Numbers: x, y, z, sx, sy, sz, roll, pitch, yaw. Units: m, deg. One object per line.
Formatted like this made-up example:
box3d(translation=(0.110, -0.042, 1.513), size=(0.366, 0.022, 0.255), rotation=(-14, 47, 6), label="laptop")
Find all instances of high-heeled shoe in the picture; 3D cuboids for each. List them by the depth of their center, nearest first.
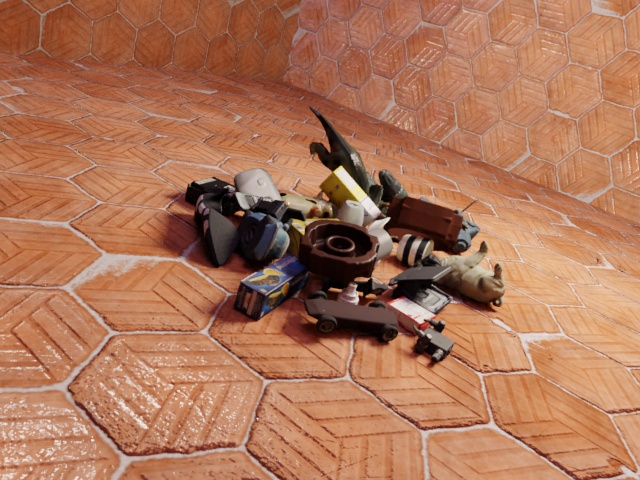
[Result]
box3d(translation=(-0.257, -0.019, 1.233), size=(0.086, 0.145, 0.249), rotation=(30, 42, -31), label="high-heeled shoe")

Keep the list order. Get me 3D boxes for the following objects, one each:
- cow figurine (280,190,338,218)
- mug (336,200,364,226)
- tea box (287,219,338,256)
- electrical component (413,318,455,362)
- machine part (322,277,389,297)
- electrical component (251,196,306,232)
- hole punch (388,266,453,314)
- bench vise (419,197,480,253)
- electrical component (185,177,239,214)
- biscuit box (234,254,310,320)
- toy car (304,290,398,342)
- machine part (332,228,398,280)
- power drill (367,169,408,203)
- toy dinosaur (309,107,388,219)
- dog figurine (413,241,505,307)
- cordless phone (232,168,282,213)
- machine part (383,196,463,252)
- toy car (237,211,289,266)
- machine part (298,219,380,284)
box3d(translation=(-0.041, -0.086, 1.485), size=(0.195, 0.085, 0.127), rotation=(6, 31, -22), label="cow figurine")
box3d(translation=(0.080, -0.055, 1.458), size=(0.081, 0.107, 0.110), rotation=(16, 25, -5), label="mug")
box3d(translation=(-0.003, -0.004, 1.333), size=(0.169, 0.068, 0.098), rotation=(0, 28, -36), label="tea box")
box3d(translation=(0.224, 0.194, 1.060), size=(0.078, 0.045, 0.102), rotation=(29, 26, 31), label="electrical component")
box3d(translation=(0.074, 0.100, 1.158), size=(0.139, 0.039, 0.084), rotation=(7, -12, -4), label="machine part")
box3d(translation=(-0.094, -0.053, 1.256), size=(0.119, 0.074, 0.048), rotation=(18, 57, 28), label="electrical component")
box3d(translation=(0.235, 0.112, 1.226), size=(0.116, 0.092, 0.142), rotation=(0, 17, 40), label="hole punch")
box3d(translation=(0.382, -0.064, 1.642), size=(0.240, 0.129, 0.224), rotation=(33, 40, -7), label="bench vise")
box3d(translation=(-0.269, -0.113, 1.419), size=(0.134, 0.058, 0.115), rotation=(26, 27, 21), label="electrical component")
box3d(translation=(-0.088, 0.088, 1.072), size=(0.059, 0.062, 0.202), rotation=(25, 24, 17), label="biscuit box")
box3d(translation=(0.060, 0.151, 1.041), size=(0.202, 0.053, 0.089), rotation=(10, 34, -25), label="toy car")
box3d(translation=(0.087, 0.032, 1.250), size=(0.243, 0.079, 0.079), rotation=(-25, 44, -35), label="machine part")
box3d(translation=(0.201, -0.160, 1.707), size=(0.208, 0.086, 0.231), rotation=(20, -22, 52), label="power drill")
box3d(translation=(0.085, -0.197, 1.565), size=(0.131, 0.404, 0.192), rotation=(-44, 34, -24), label="toy dinosaur")
box3d(translation=(0.339, 0.105, 1.319), size=(0.191, 0.121, 0.172), rotation=(-17, 54, -10), label="dog figurine")
box3d(translation=(-0.178, -0.115, 1.328), size=(0.146, 0.089, 0.184), rotation=(66, 19, 13), label="cordless phone")
box3d(translation=(0.278, -0.038, 1.472), size=(0.202, 0.087, 0.201), rotation=(19, -10, 8), label="machine part")
box3d(translation=(-0.126, 0.001, 1.218), size=(0.103, 0.109, 0.162), rotation=(30, -5, -37), label="toy car")
box3d(translation=(0.040, 0.021, 1.137), size=(0.179, 0.056, 0.179), rotation=(7, 32, -4), label="machine part")
